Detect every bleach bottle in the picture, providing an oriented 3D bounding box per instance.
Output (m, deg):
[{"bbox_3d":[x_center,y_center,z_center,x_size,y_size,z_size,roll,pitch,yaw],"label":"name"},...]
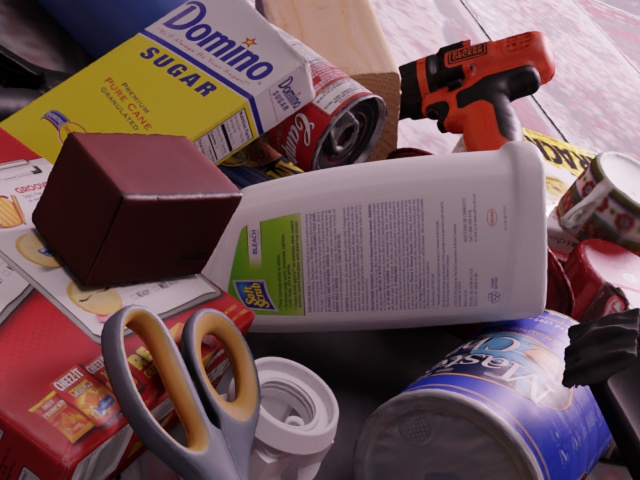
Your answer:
[{"bbox_3d":[-0.004,0.001,0.598,0.251,0.102,0.068,-2,8,0],"label":"bleach bottle"}]

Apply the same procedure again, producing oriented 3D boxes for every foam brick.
[{"bbox_3d":[-0.088,-0.016,0.512,0.051,0.053,0.078,45,28,28],"label":"foam brick"}]

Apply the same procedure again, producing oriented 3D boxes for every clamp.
[{"bbox_3d":[-0.186,-0.098,0.708,0.171,0.039,0.120,14,38,-36],"label":"clamp"}]

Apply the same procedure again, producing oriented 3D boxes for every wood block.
[{"bbox_3d":[0.001,-0.141,0.857,0.090,0.091,0.206,-5,37,-6],"label":"wood block"}]

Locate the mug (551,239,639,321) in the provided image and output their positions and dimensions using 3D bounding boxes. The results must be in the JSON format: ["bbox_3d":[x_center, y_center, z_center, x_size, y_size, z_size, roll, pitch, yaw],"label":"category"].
[{"bbox_3d":[0.188,0.047,0.766,0.117,0.082,0.093,32,30,5],"label":"mug"}]

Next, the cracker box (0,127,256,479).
[{"bbox_3d":[-0.162,0.027,0.508,0.214,0.072,0.164,34,29,10],"label":"cracker box"}]

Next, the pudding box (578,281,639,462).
[{"bbox_3d":[0.195,0.087,0.680,0.090,0.114,0.039,15,30,-23],"label":"pudding box"}]

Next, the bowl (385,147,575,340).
[{"bbox_3d":[0.086,0.016,0.704,0.162,0.162,0.055,40,76,18],"label":"bowl"}]

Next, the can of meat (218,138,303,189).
[{"bbox_3d":[-0.046,-0.042,0.727,0.084,0.057,0.102,30,29,5],"label":"can of meat"}]

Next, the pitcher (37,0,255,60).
[{"bbox_3d":[-0.142,-0.207,0.813,0.144,0.149,0.243,-12,53,-50],"label":"pitcher"}]

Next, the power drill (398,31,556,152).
[{"bbox_3d":[0.101,-0.088,0.861,0.187,0.185,0.057,-83,150,-44],"label":"power drill"}]

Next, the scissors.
[{"bbox_3d":[-0.029,0.113,0.467,0.202,0.016,0.096,60,29,-4],"label":"scissors"}]

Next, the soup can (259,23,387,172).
[{"bbox_3d":[-0.016,-0.090,0.699,0.102,0.069,0.068,38,31,25],"label":"soup can"}]

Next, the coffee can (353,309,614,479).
[{"bbox_3d":[0.096,0.106,0.577,0.103,0.103,0.140,39,31,16],"label":"coffee can"}]

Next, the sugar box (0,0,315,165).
[{"bbox_3d":[-0.100,-0.075,0.639,0.176,0.048,0.093,-38,62,-11],"label":"sugar box"}]
